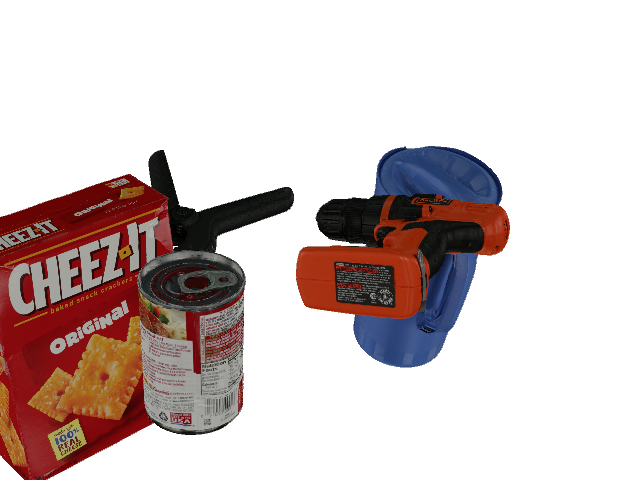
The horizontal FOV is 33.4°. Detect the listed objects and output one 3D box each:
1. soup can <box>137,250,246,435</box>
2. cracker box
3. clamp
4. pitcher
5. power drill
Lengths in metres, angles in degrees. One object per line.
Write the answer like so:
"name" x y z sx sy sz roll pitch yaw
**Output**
"soup can" -0.083 0.067 0.695 0.068 0.102 0.068 2 30 -1
"cracker box" -0.198 0.073 0.886 0.163 0.214 0.072 -24 36 -35
"clamp" -0.144 -0.020 1.061 0.165 0.036 0.209 21 41 20
"pitcher" 0.110 0.031 1.173 0.145 0.243 0.149 25 41 18
"power drill" 0.052 0.004 0.917 0.185 0.057 0.187 2 20 26
